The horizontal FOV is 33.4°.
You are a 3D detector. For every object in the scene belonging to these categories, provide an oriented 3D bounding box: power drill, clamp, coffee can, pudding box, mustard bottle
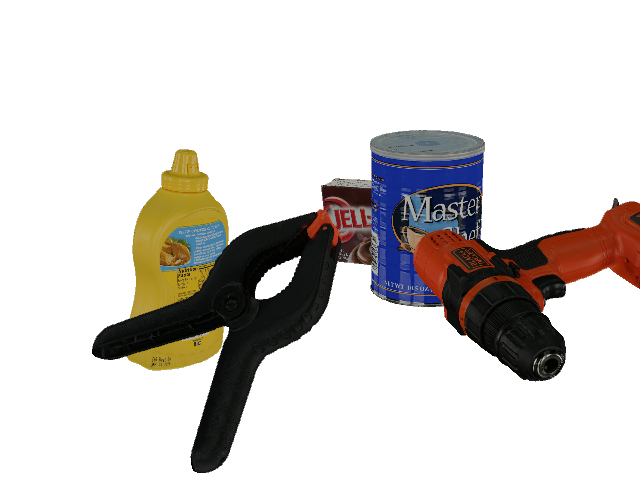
[{"bbox_3d":[0.181,0.031,0.775,0.187,0.057,0.184,-10,28,-16],"label":"power drill"},{"bbox_3d":[-0.047,0.056,0.652,0.171,0.120,0.039,-38,-24,0],"label":"clamp"},{"bbox_3d":[0.096,-0.022,0.974,0.103,0.140,0.103,-1,17,0],"label":"coffee can"},{"bbox_3d":[0.060,-0.020,1.186,0.114,0.090,0.039,4,22,29],"label":"pudding box"},{"bbox_3d":[-0.125,0.014,0.952,0.058,0.192,0.096,18,19,39],"label":"mustard bottle"}]
